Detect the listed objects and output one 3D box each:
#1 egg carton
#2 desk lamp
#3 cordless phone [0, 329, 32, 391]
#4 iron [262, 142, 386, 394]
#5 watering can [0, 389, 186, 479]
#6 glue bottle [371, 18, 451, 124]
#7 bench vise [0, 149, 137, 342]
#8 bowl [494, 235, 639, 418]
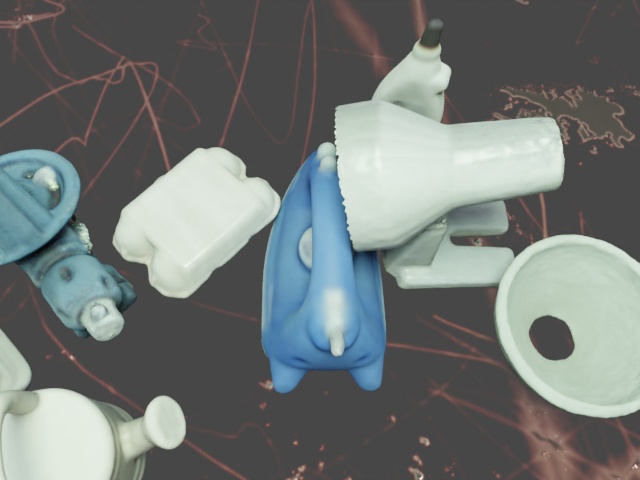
[{"bbox_3d":[-0.119,-0.019,0.556,0.107,0.069,0.150,41,71,11],"label":"egg carton"},{"bbox_3d":[0.104,-0.037,0.505,0.203,0.213,0.118,-1,69,-5],"label":"desk lamp"},{"bbox_3d":[-0.321,0.081,0.437,0.147,0.185,0.094,39,71,10],"label":"cordless phone"},{"bbox_3d":[0.005,0.002,0.520,0.118,0.141,0.258,-1,69,-5],"label":"iron"},{"bbox_3d":[-0.189,0.155,0.415,0.173,0.194,0.101,-36,76,-16],"label":"watering can"},{"bbox_3d":[0.096,-0.156,0.572,0.078,0.173,0.037,16,68,2],"label":"glue bottle"},{"bbox_3d":[-0.230,-0.018,0.465,0.207,0.220,0.121,29,69,7],"label":"bench vise"},{"bbox_3d":[0.237,0.084,0.544,0.167,0.075,0.167,2,69,-4],"label":"bowl"}]
